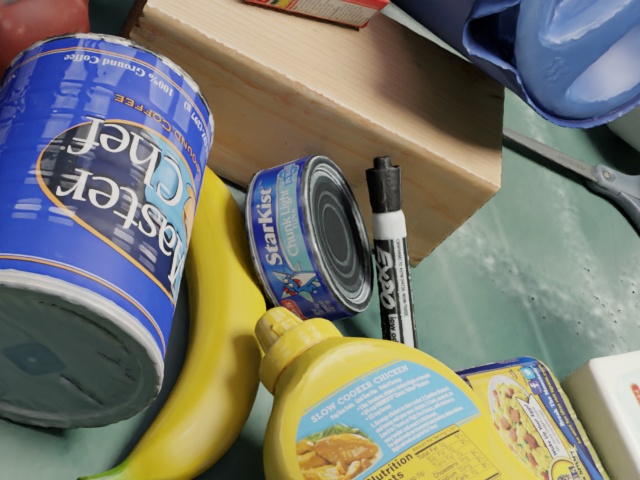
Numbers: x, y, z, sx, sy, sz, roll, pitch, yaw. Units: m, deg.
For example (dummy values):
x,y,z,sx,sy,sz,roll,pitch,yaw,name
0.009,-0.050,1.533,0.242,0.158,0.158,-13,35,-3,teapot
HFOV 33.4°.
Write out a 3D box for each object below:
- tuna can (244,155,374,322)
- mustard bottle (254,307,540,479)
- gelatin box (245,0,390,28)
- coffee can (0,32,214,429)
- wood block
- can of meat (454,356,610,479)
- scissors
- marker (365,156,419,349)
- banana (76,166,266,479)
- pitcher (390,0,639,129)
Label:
x,y,z,sx,sy,sz,roll,pitch,yaw,name
-0.004,0.001,0.544,0.086,0.034,0.086,50,31,-47,tuna can
0.032,0.096,0.434,0.096,0.058,0.192,-26,55,-25,mustard bottle
-0.006,-0.161,0.560,0.073,0.030,0.089,7,64,-30,gelatin box
-0.106,-0.005,0.461,0.102,0.103,0.140,23,48,-18,coffee can
-0.009,-0.080,0.591,0.206,0.090,0.090,25,47,-17,wood block
0.090,0.111,0.539,0.083,0.058,0.102,-5,61,-38,can of meat
0.208,-0.025,0.748,0.201,0.016,0.096,10,54,-28,scissors
0.038,0.017,0.555,0.020,0.020,0.121,-13,100,-39,marker
-0.057,0.038,0.507,0.069,0.037,0.197,24,48,-19,banana
0.101,-0.175,0.608,0.149,0.145,0.243,25,14,-44,pitcher
